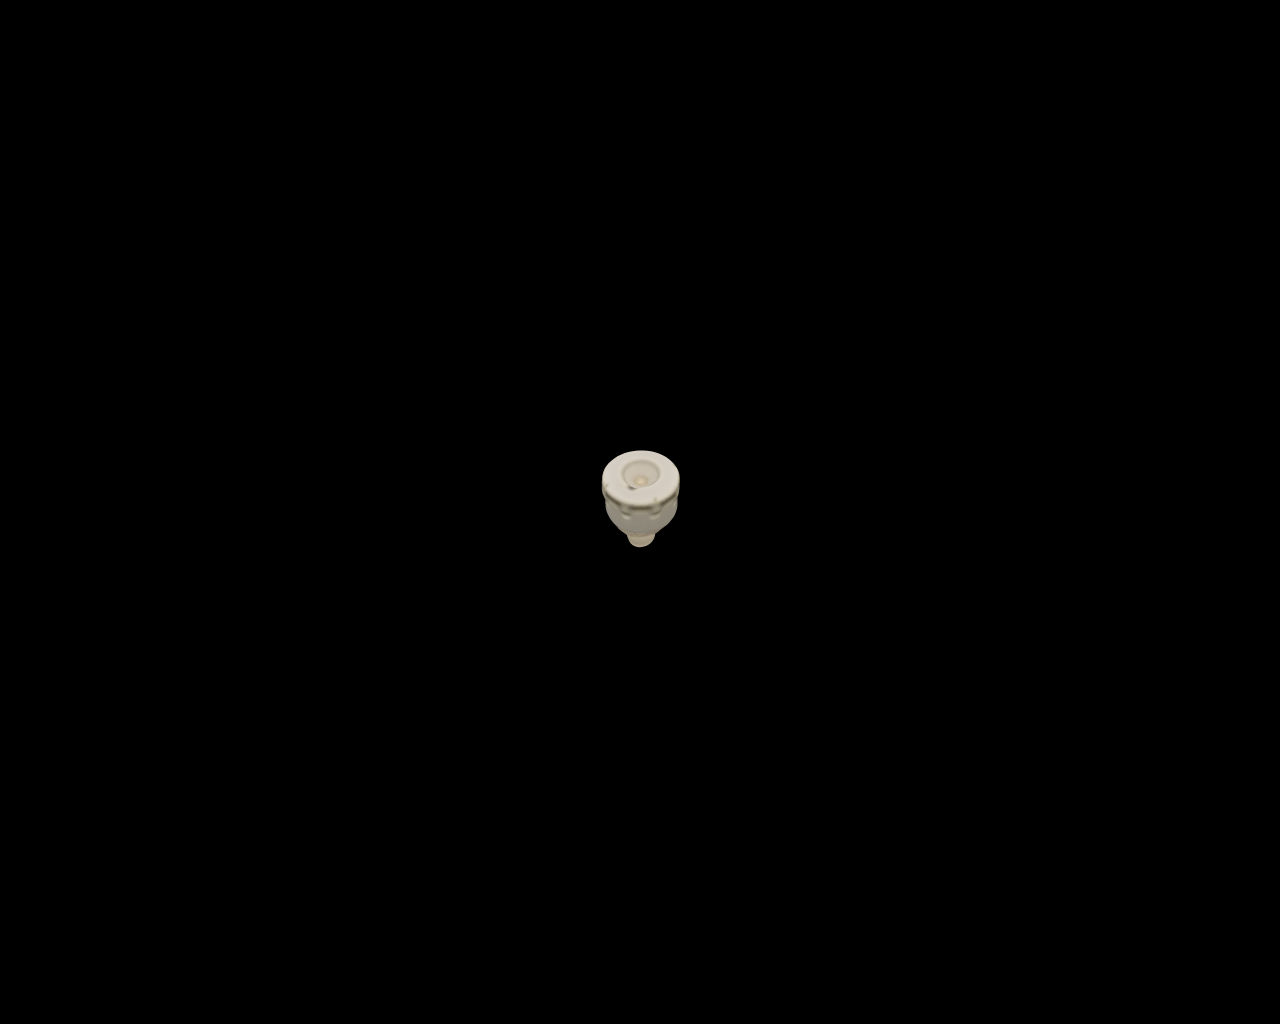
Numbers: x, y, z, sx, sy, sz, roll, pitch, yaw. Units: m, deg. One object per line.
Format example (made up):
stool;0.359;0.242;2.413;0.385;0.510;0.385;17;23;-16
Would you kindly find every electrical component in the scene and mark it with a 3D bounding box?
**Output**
electrical component;0.001;-0.003;0.650;0.048;0.048;0.062;0;-43;0
